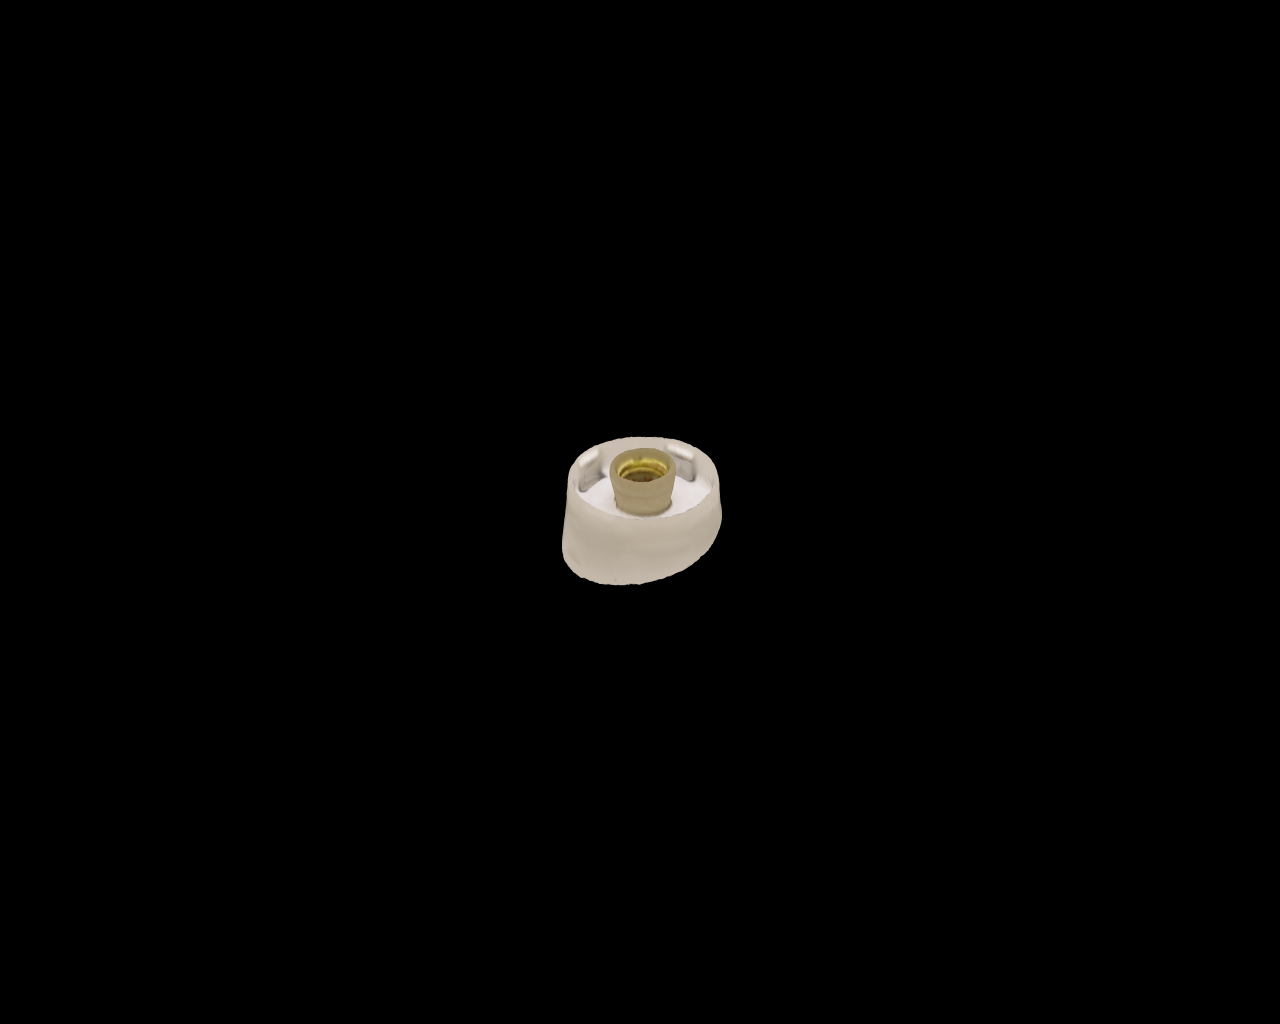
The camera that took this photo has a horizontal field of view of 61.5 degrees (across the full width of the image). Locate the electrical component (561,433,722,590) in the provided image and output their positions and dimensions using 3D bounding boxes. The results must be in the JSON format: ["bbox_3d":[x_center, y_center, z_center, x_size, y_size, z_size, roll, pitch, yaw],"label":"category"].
[{"bbox_3d":[0.001,-0.003,0.650,0.099,0.064,0.099,0,36,0],"label":"electrical component"}]
